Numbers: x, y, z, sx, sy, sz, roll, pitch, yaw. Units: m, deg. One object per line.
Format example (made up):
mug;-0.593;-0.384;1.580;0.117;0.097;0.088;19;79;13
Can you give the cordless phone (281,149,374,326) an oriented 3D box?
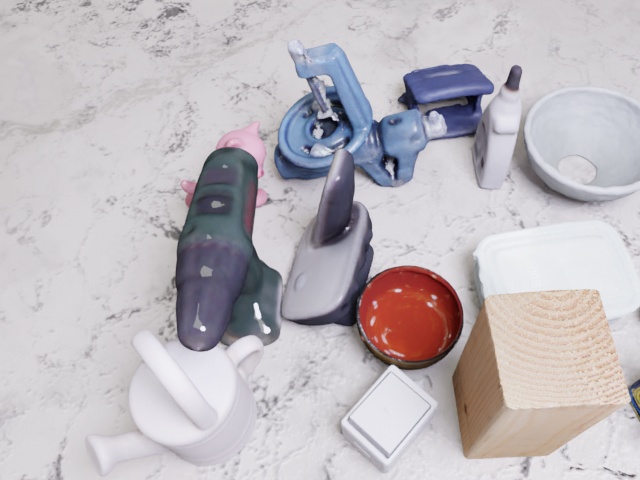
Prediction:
cordless phone;0.006;0.002;0.606;0.094;0.185;0.147;8;61;9

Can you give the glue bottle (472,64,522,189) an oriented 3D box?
glue bottle;0.214;-0.138;0.678;0.037;0.173;0.078;-1;60;4

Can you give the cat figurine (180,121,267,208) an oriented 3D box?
cat figurine;-0.114;-0.085;0.704;0.128;0.118;0.067;-32;63;-14

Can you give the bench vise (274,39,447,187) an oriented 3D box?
bench vise;0.039;-0.156;0.674;0.207;0.220;0.121;-17;60;-5

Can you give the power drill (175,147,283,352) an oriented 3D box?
power drill;-0.088;0.032;0.583;0.075;0.208;0.229;-3;60;3

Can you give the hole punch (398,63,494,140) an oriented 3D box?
hole punch;0.165;-0.199;0.764;0.108;0.091;0.101;-9;60;-1

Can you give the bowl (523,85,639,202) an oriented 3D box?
bowl;0.330;-0.107;0.709;0.167;0.075;0.167;-2;60;3

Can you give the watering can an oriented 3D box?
watering can;-0.127;0.148;0.527;0.100;0.194;0.173;24;65;17
